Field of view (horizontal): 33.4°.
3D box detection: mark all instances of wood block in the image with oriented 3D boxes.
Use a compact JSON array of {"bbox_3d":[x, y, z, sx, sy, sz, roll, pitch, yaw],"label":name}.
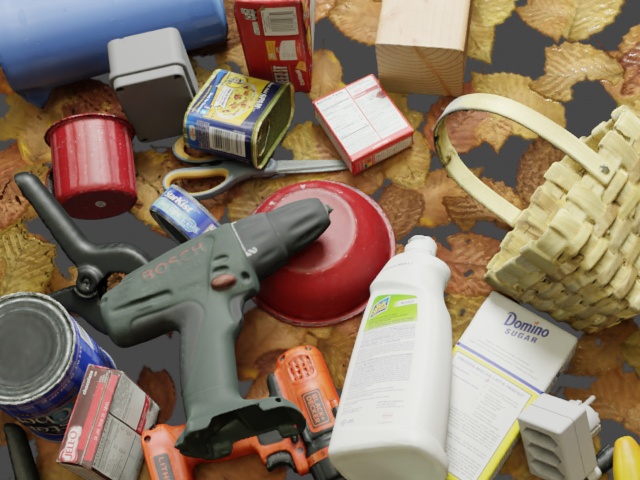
[{"bbox_3d":[0.118,-0.266,1.130,0.090,0.091,0.206,6,67,9],"label":"wood block"}]

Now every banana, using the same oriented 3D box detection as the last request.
[{"bbox_3d":[0.252,0.267,0.900,0.069,0.037,0.197,27,72,-3],"label":"banana"}]

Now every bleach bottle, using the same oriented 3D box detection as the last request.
[{"bbox_3d":[0.080,0.096,0.960,0.103,0.068,0.250,-11,43,30],"label":"bleach bottle"}]

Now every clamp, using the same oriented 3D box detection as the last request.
[{"bbox_3d":[-0.225,0.029,1.040,0.210,0.036,0.164,12,102,7],"label":"clamp"},{"bbox_3d":[-0.263,0.249,0.974,0.171,0.039,0.120,28,77,11],"label":"clamp"}]

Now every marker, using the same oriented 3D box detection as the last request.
[{"bbox_3d":[0.220,0.222,0.940,0.121,0.020,0.020,-37,67,-10],"label":"marker"}]

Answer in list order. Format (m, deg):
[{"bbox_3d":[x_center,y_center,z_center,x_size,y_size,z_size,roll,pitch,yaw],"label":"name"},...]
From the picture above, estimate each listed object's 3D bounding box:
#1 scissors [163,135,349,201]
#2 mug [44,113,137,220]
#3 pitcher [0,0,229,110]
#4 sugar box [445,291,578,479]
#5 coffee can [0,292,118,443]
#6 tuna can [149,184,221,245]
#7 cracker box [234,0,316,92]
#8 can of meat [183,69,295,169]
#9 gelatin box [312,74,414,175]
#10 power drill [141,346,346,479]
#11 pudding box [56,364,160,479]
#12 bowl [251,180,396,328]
[{"bbox_3d":[-0.068,-0.088,1.113,0.201,0.016,0.096,-14,56,-9],"label":"scissors"},{"bbox_3d":[-0.240,-0.068,1.092,0.117,0.093,0.081,-22,67,29],"label":"mug"},{"bbox_3d":[-0.228,-0.252,1.140,0.242,0.149,0.145,-13,57,-3],"label":"pitcher"},{"bbox_3d":[0.149,0.142,0.969,0.093,0.048,0.176,31,70,21],"label":"sugar box"},{"bbox_3d":[-0.251,0.119,0.974,0.103,0.140,0.103,-3,66,5],"label":"coffee can"},{"bbox_3d":[-0.127,-0.013,1.048,0.086,0.086,0.033,38,77,20],"label":"tuna can"},{"bbox_3d":[-0.043,-0.287,1.118,0.072,0.164,0.213,0,66,4],"label":"cracker box"},{"bbox_3d":[-0.083,-0.127,1.098,0.084,0.057,0.102,15,46,15],"label":"can of meat"},{"bbox_3d":[0.044,-0.121,1.104,0.073,0.030,0.089,-27,62,-10],"label":"gelatin box"},{"bbox_3d":[-0.055,0.205,0.961,0.187,0.057,0.184,-20,65,-4],"label":"power drill"},{"bbox_3d":[-0.188,0.172,0.957,0.039,0.113,0.090,9,67,17],"label":"pudding box"},{"bbox_3d":[-0.007,0.001,1.045,0.162,0.055,0.162,-3,65,6],"label":"bowl"}]
